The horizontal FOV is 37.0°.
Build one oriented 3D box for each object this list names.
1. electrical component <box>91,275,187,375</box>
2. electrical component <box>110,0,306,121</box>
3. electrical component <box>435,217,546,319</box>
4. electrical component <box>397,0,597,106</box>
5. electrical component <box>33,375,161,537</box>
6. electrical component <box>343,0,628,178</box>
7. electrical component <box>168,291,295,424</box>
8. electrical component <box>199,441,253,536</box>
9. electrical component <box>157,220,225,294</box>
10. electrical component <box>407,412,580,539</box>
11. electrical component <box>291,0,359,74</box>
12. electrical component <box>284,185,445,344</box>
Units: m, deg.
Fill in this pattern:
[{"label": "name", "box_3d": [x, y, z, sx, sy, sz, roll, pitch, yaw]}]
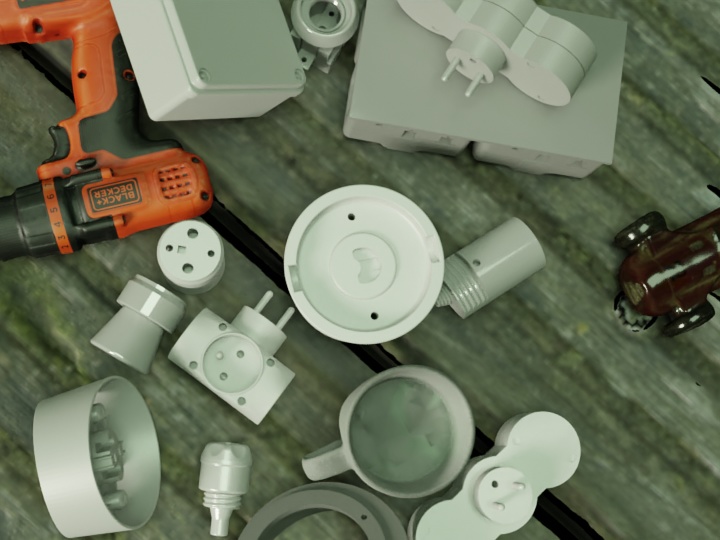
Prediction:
[{"label": "electrical component", "box_3d": [-0.150, 0.037, 0.732, 0.045, 0.045, 0.055, 31, 79, -1]}, {"label": "electrical component", "box_3d": [-0.104, -0.162, 0.736, 0.109, 0.056, 0.108, -12, 81, -50]}, {"label": "electrical component", "box_3d": [0.087, 0.001, 0.765, 0.081, 0.043, 0.043, -32, 86, -10]}, {"label": "electrical component", "box_3d": [0.083, -0.150, 0.721, 0.138, 0.052, 0.073, 33, 79, -1]}, {"label": "electrical component", "box_3d": [-0.169, 0.121, 0.692, 0.064, 0.099, 0.099, -13, 83, -2]}, {"label": "electrical component", "box_3d": [0.088, -0.136, 0.778, 0.186, 0.060, 0.105, 9, 80, -5]}, {"label": "electrical component", "box_3d": [-0.077, 0.051, 0.738, 0.077, 0.044, 0.079, 37, 78, 0]}, {"label": "electrical component", "box_3d": [-0.092, 0.148, 0.727, 0.035, 0.035, 0.061, 6, 83, -6]}, {"label": "electrical component", "box_3d": [-0.115, -0.009, 0.737, 0.045, 0.055, 0.045, 1, 81, -7]}, {"label": "electrical component", "box_3d": [0.094, 0.152, 0.728, 0.138, 0.073, 0.052, -42, 88, -11]}, {"label": "electrical component", "box_3d": [-0.026, -0.177, 0.773, 0.048, 0.055, 0.066, 29, 79, -1]}, {"label": "electrical component", "box_3d": [0.000, 0.000, 0.747, 0.108, 0.060, 0.108, 1, 81, -7]}]
